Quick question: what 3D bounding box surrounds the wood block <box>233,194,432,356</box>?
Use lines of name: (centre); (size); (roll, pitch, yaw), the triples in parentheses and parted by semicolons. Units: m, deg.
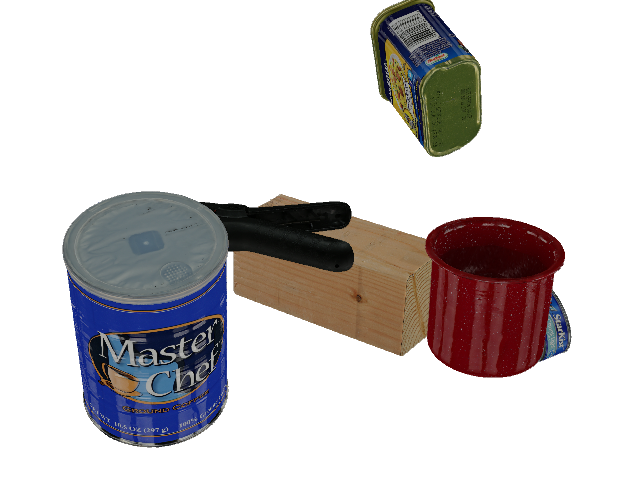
wood block: (0.018, 0.032, 1.092); (0.206, 0.091, 0.090); (19, 31, 29)

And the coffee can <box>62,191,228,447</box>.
coffee can: (-0.112, 0.053, 0.709); (0.103, 0.140, 0.103); (2, 40, -2)

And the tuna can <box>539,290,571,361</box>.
tuna can: (0.231, 0.086, 1.148); (0.033, 0.086, 0.086); (-20, 5, -15)

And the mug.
mug: (0.113, 0.034, 0.742); (0.093, 0.081, 0.117); (-5, 28, -12)

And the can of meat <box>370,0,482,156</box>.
can of meat: (0.087, -0.130, 0.857); (0.057, 0.084, 0.102); (-24, -38, -8)

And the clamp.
clamp: (-0.068, -0.008, 0.885); (0.210, 0.036, 0.164); (2, 13, -6)
